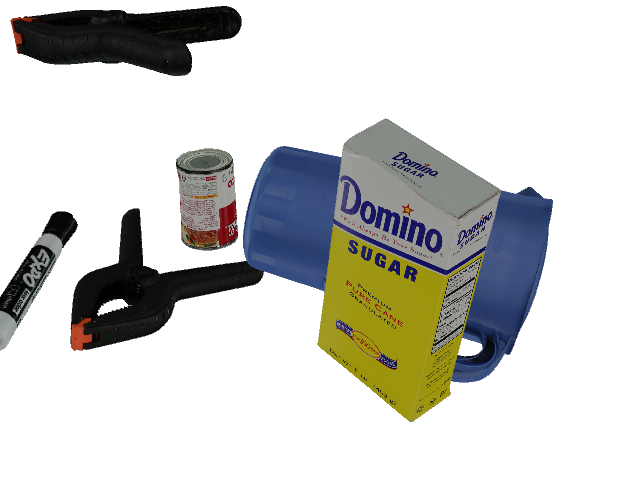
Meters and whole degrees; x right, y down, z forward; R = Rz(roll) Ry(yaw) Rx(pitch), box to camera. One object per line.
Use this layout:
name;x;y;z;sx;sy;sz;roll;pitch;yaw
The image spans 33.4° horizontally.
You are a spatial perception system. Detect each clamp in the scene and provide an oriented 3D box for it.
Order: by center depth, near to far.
clamp;-0.146;-0.155;0.803;0.172;0.039;0.120;11;23;21
clamp;-0.177;0.038;1.028;0.165;0.036;0.209;26;36;24

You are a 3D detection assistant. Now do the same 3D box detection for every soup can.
soup can;-0.133;-0.049;1.253;0.068;0.102;0.068;-1;28;0

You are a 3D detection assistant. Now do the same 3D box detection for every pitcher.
pitcher;0.060;0.010;0.886;0.243;0.145;0.149;15;17;8

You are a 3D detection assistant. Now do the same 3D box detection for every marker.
marker;-0.181;0.021;0.668;0.020;0.020;0.121;0;38;14

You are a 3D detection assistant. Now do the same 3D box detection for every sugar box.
sugar box;0.049;0.022;0.666;0.048;0.176;0.093;-32;53;-33
